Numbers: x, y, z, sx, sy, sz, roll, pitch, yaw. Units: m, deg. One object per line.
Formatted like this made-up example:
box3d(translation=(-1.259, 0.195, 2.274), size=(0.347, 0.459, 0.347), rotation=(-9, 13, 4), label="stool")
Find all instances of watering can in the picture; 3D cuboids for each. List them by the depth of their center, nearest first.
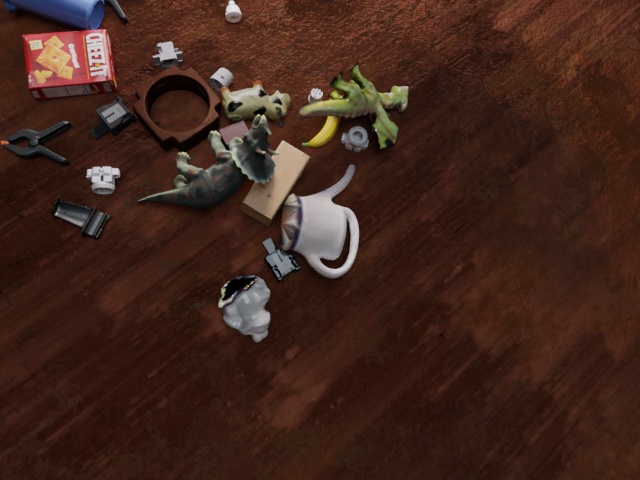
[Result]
box3d(translation=(0.004, -0.070, 1.386), size=(0.224, 0.102, 0.354), rotation=(13, 64, -22), label="watering can")

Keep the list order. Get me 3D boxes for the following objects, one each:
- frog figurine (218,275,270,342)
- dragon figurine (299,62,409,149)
box3d(translation=(-0.178, 0.172, 1.310), size=(0.139, 0.123, 0.156), rotation=(-46, 123, -25), label="frog figurine")
box3d(translation=(0.129, -0.357, 1.446), size=(0.243, 0.120, 0.418), rotation=(44, 52, 0), label="dragon figurine")
